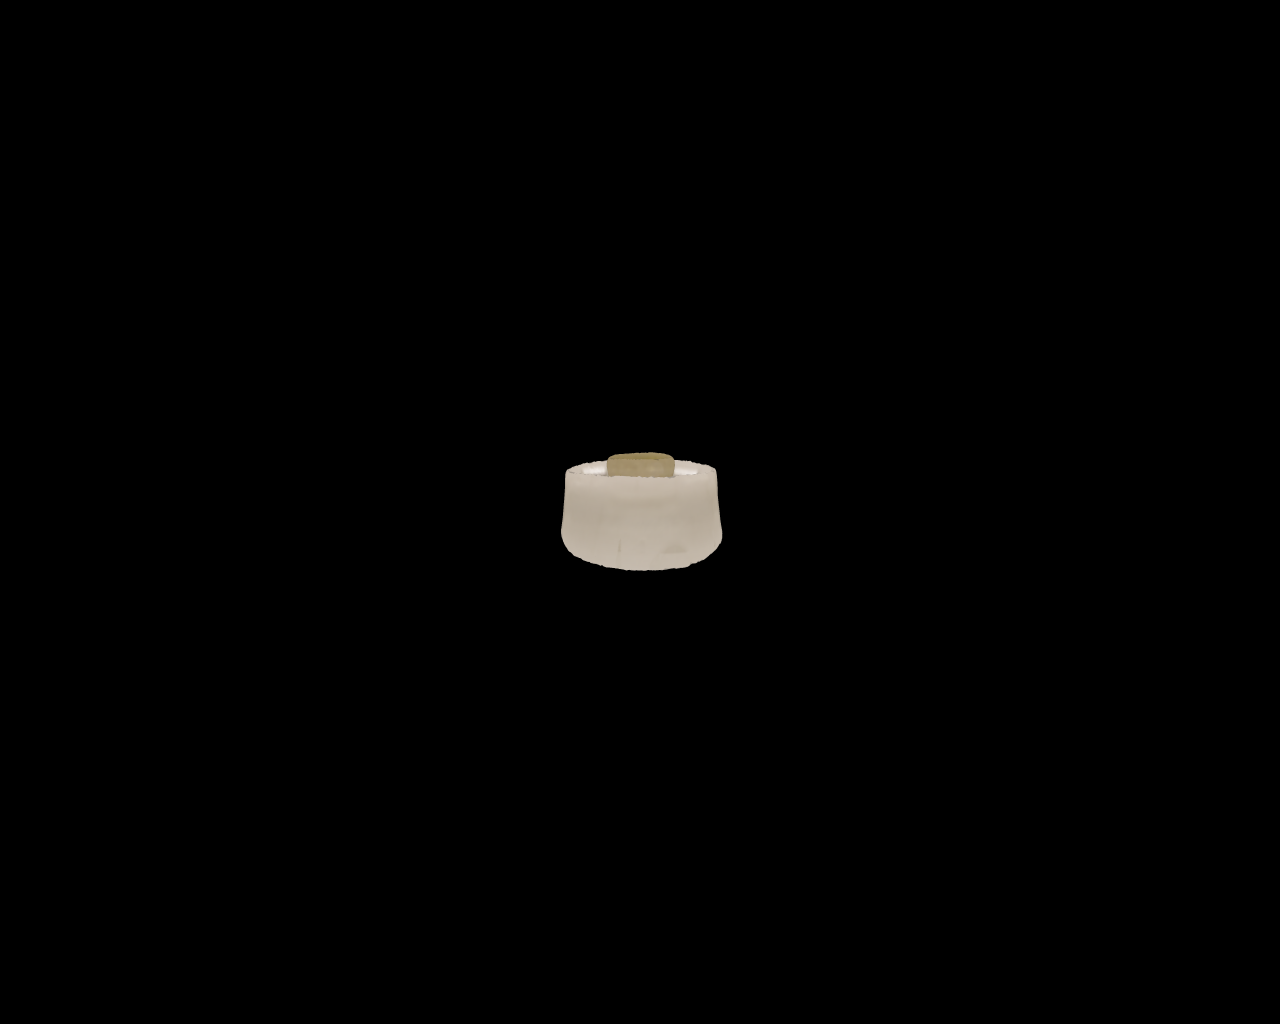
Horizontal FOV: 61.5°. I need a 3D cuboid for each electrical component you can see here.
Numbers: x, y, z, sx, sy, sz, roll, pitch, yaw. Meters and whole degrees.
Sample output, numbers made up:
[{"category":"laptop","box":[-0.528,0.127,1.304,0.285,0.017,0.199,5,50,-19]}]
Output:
[{"category":"electrical component","box":[0.001,-0.003,0.650,0.099,0.064,0.099,0,9,0]}]
